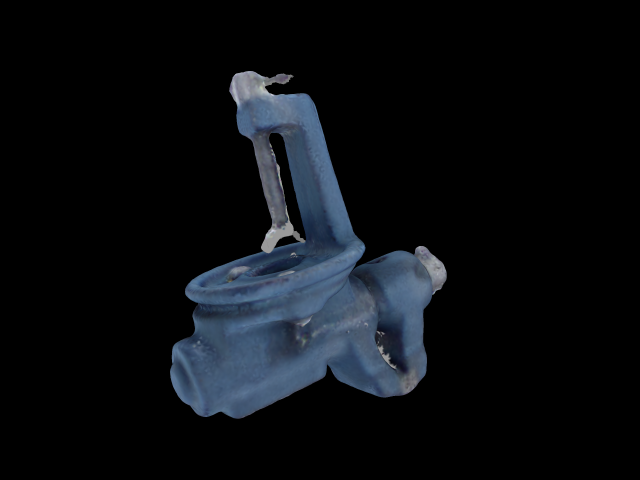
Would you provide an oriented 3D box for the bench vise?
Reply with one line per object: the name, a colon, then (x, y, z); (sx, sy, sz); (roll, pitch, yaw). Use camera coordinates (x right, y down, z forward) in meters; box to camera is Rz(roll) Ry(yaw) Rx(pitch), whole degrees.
bench vise: (-0.005, 0.001, 0.408); (0.121, 0.220, 0.208); (0, 0, 41)
